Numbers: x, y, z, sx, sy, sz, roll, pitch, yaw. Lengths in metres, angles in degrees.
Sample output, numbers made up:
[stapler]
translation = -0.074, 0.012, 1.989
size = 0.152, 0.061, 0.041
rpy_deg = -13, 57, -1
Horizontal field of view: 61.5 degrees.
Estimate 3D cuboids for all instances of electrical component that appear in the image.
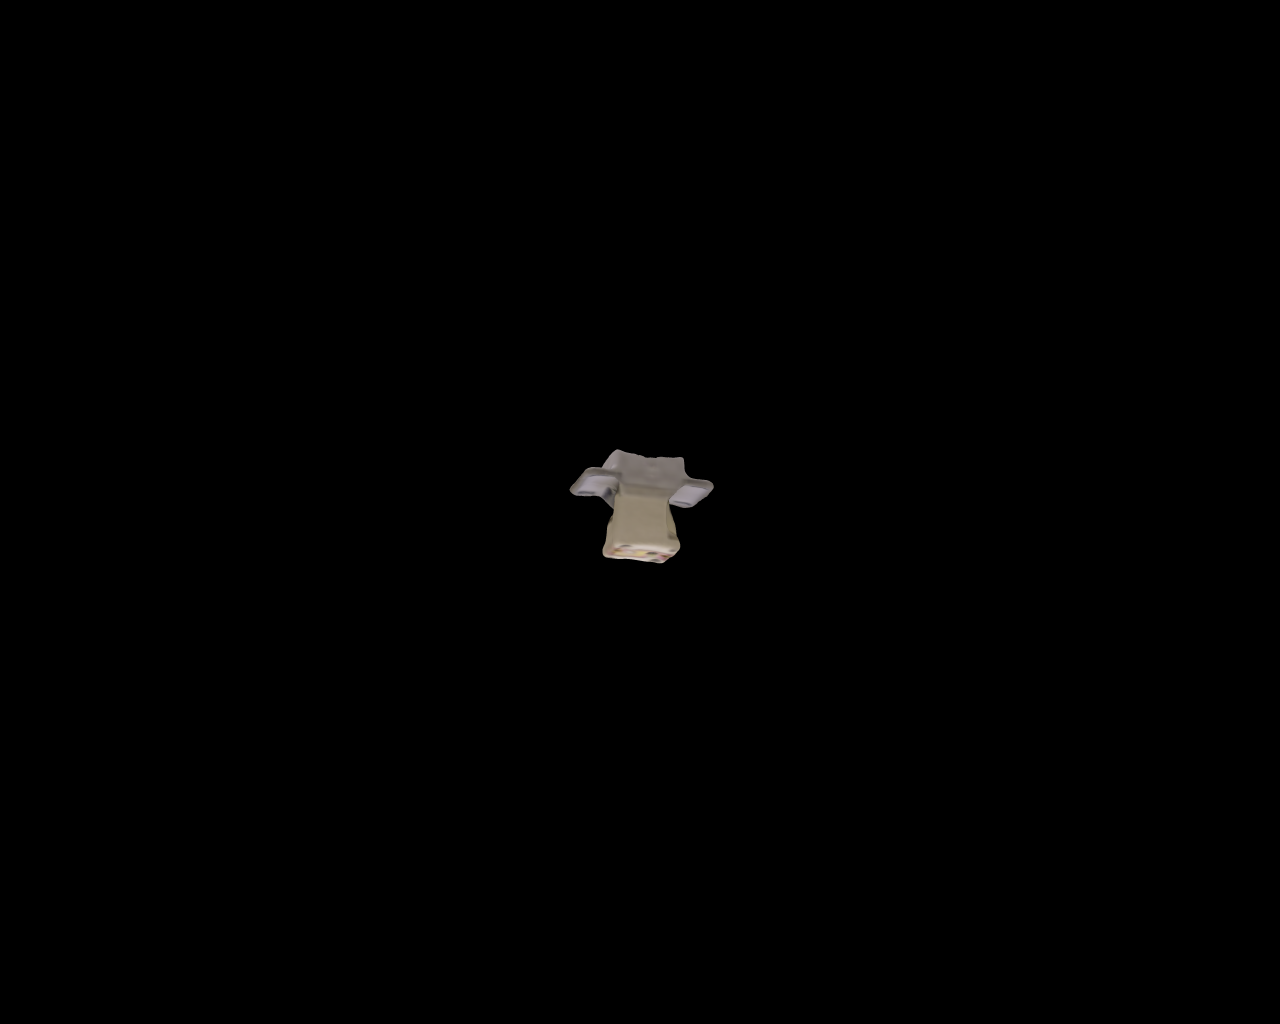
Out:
[electrical component]
translation = 0.001, -0.003, 0.650
size = 0.081, 0.064, 0.042
rpy_deg = 6, -19, -16
